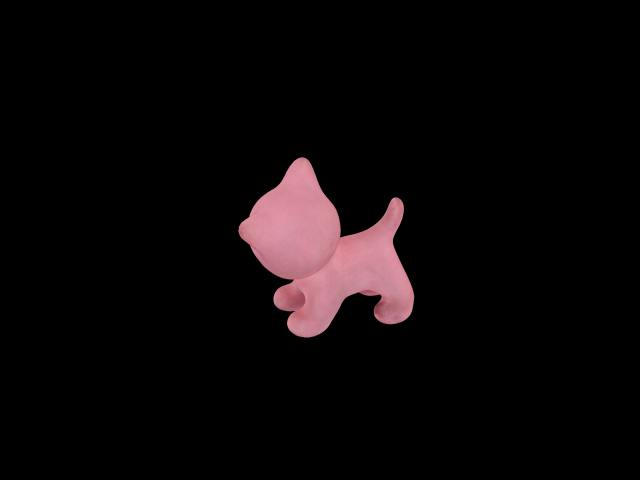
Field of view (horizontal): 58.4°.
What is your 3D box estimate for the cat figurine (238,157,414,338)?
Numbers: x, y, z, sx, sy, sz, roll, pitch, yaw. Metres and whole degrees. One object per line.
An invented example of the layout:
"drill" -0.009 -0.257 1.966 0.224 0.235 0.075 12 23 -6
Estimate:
"cat figurine" 0.004 0.001 0.400 0.128 0.118 0.067 -8 26 -18
